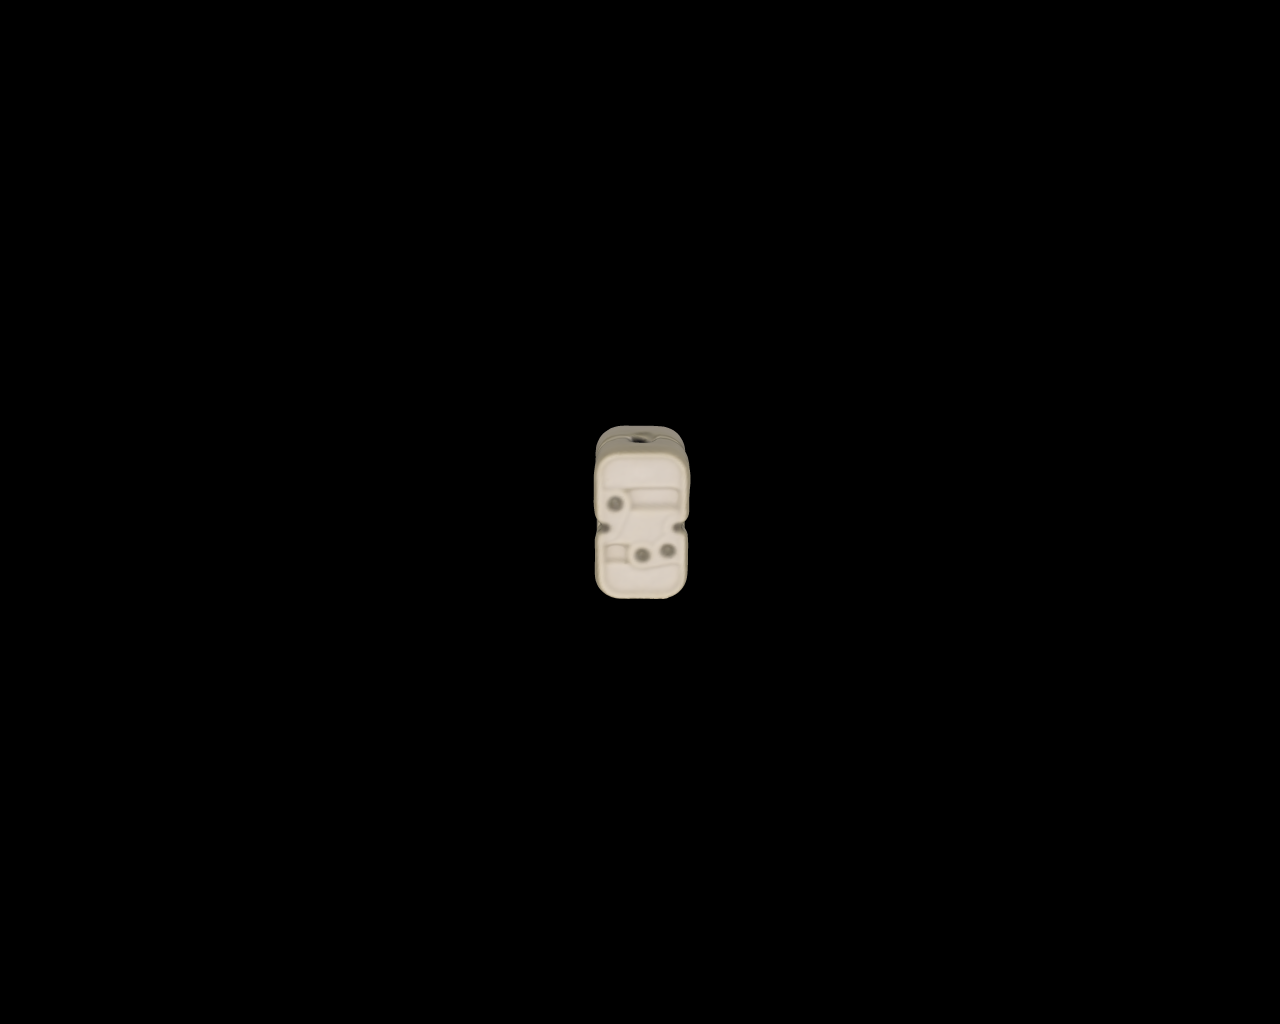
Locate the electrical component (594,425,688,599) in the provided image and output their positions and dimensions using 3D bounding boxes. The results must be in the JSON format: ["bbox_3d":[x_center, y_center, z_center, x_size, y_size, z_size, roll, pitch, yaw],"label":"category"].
[{"bbox_3d":[0.001,-0.003,0.650,0.054,0.095,0.059,0,24,0],"label":"electrical component"}]
